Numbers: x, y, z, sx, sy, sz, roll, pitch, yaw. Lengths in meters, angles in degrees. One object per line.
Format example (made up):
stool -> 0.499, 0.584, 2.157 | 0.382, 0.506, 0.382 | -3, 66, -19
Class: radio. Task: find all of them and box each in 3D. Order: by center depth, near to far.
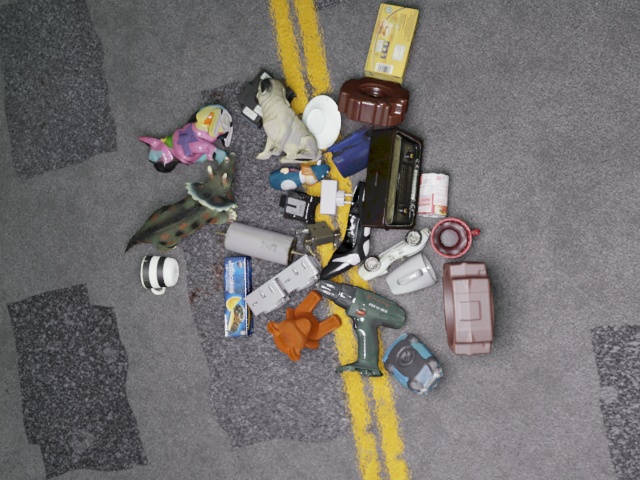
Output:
radio -> 0.173, -0.137, 1.261 | 0.073, 0.131, 0.229 | 8, 91, 44

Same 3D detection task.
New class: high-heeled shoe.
high-heeled shoe -> 0.064, -0.024, 1.291 | 0.249, 0.086, 0.145 | -40, 104, -17

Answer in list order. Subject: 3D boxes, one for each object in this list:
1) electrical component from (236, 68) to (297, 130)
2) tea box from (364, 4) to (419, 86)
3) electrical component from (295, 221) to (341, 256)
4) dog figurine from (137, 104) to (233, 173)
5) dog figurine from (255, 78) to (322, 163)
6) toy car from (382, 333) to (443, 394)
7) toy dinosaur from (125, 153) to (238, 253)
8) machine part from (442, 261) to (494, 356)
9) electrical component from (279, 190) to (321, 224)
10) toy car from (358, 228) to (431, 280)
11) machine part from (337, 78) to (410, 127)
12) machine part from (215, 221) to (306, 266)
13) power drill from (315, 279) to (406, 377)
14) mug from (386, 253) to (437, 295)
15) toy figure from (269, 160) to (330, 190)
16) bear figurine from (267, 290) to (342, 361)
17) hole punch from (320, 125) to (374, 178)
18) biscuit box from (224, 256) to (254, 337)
electrical component -> -0.143, -0.351, 1.369 | 0.115, 0.058, 0.134 | 40, 95, 10
tea box -> 0.175, -0.476, 1.315 | 0.098, 0.068, 0.169 | 16, 90, 9
electrical component -> -0.002, -0.005, 1.327 | 0.102, 0.045, 0.078 | -16, 44, -23
dog figurine -> -0.348, -0.262, 1.377 | 0.219, 0.108, 0.191 | 9, 90, 12
dog figurine -> -0.072, -0.289, 1.303 | 0.121, 0.172, 0.190 | -1, 86, 49
toy car -> 0.231, 0.300, 1.260 | 0.109, 0.162, 0.102 | -51, 126, -2
toy dinosaur -> -0.348, -0.053, 1.326 | 0.405, 0.192, 0.131 | -32, 82, 6
machine part -> 0.329, 0.148, 1.202 | 0.087, 0.201, 0.201 | -3, 87, 5
electrical component -> -0.061, -0.087, 1.331 | 0.119, 0.047, 0.074 | 21, 102, 29
toy car -> 0.181, 0.034, 1.294 | 0.202, 0.073, 0.056 | -32, 83, 7
machine part -> 0.128, -0.331, 1.272 | 0.179, 0.179, 0.056 | 13, 128, 9
machine part -> -0.148, 0.009, 1.347 | 0.243, 0.079, 0.079 | 15, 91, 10
power drill -> 0.084, 0.211, 1.256 | 0.232, 0.086, 0.207 | 14, 64, -17
mug -> 0.212, 0.091, 1.276 | 0.107, 0.109, 0.080 | -29, 90, 20
toy figure -> -0.048, -0.157, 1.340 | 0.155, 0.064, 0.057 | -7, 83, 20
bear figurine -> -0.039, 0.200, 1.264 | 0.132, 0.196, 0.120 | -41, 80, 5
hole punch -> 0.081, -0.211, 1.303 | 0.142, 0.116, 0.092 | -26, 93, 8
biscuit box -> -0.206, 0.141, 1.360 | 0.059, 0.063, 0.202 | -2, 88, 9
